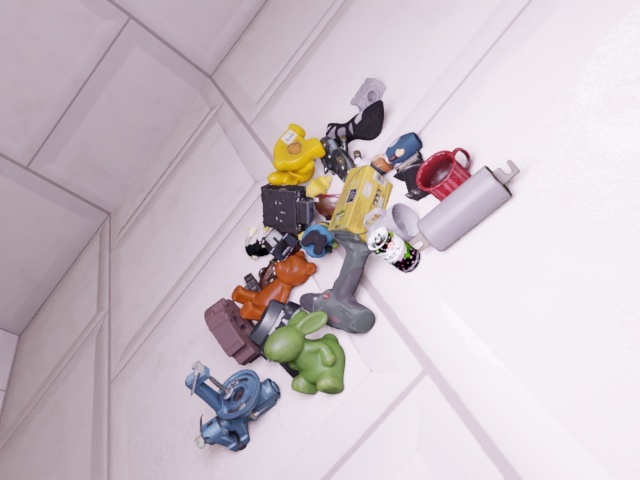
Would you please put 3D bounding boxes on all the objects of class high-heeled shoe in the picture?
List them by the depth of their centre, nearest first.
[{"bbox_3d":[0.092,-0.324,1.450,0.248,0.086,0.145,-50,48,46],"label":"high-heeled shoe"}]

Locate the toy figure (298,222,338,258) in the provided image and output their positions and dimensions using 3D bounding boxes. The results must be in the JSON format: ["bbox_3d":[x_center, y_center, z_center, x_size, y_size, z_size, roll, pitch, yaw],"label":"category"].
[{"bbox_3d":[0.000,-0.001,1.269,0.089,0.082,0.180,-30,-2,1],"label":"toy figure"}]

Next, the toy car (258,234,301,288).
[{"bbox_3d":[-0.099,0.044,1.437,0.202,0.053,0.089,-56,29,2],"label":"toy car"}]

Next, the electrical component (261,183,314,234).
[{"bbox_3d":[-0.079,-0.079,1.338,0.134,0.114,0.058,7,24,25],"label":"electrical component"}]

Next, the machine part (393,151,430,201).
[{"bbox_3d":[0.209,-0.139,1.205,0.084,0.039,0.139,-31,37,21],"label":"machine part"}]

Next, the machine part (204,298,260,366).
[{"bbox_3d":[-0.203,0.220,1.303,0.056,0.179,0.179,-37,35,5],"label":"machine part"}]

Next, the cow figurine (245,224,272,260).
[{"bbox_3d":[-0.158,0.009,1.528,0.167,0.068,0.098,-5,64,57],"label":"cow figurine"}]

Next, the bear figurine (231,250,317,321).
[{"bbox_3d":[-0.109,0.107,1.326,0.195,0.132,0.120,-56,36,12],"label":"bear figurine"}]

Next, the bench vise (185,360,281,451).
[{"bbox_3d":[-0.214,0.348,1.164,0.224,0.240,0.129,-30,34,11],"label":"bench vise"}]

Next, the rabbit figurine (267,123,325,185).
[{"bbox_3d":[-0.057,-0.195,1.428,0.122,0.173,0.162,30,81,16],"label":"rabbit figurine"}]

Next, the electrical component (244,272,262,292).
[{"bbox_3d":[-0.180,0.136,1.449,0.045,0.078,0.102,-36,32,-2],"label":"electrical component"}]

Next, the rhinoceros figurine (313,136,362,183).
[{"bbox_3d":[0.044,-0.218,1.438,0.073,0.111,0.191,-25,44,-19],"label":"rhinoceros figurine"}]

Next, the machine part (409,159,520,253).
[{"bbox_3d":[0.270,-0.057,1.011,0.243,0.079,0.079,-42,35,21],"label":"machine part"}]

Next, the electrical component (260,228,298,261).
[{"bbox_3d":[-0.098,0.012,1.379,0.075,0.047,0.119,-50,40,-3],"label":"electrical component"}]

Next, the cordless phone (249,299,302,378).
[{"bbox_3d":[-0.064,0.228,1.216,0.184,0.088,0.146,32,92,48],"label":"cordless phone"}]

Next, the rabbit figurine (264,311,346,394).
[{"bbox_3d":[-0.029,0.218,1.076,0.121,0.170,0.159,-8,57,50],"label":"rabbit figurine"}]

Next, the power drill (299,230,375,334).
[{"bbox_3d":[0.038,0.085,1.147,0.232,0.086,0.207,27,101,53],"label":"power drill"}]

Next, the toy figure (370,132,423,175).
[{"bbox_3d":[0.172,-0.198,1.285,0.154,0.064,0.058,-34,67,26],"label":"toy figure"}]

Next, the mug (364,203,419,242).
[{"bbox_3d":[0.139,-0.021,1.135,0.107,0.109,0.081,-42,36,44],"label":"mug"}]

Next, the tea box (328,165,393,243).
[{"bbox_3d":[0.095,-0.076,1.241,0.068,0.098,0.169,-6,55,51],"label":"tea box"}]
